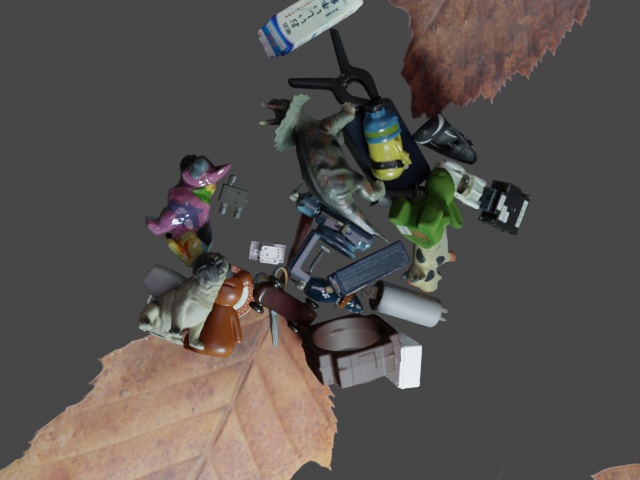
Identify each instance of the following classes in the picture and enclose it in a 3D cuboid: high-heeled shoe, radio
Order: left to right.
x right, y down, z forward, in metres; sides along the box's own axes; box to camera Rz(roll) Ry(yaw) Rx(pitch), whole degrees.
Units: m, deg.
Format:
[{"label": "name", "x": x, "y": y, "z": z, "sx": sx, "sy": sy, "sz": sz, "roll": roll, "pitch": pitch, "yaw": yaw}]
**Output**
[{"label": "radio", "x": 0.153, "y": -0.211, "z": 1.267, "sx": 0.131, "sy": 0.073, "sz": 0.229, "roll": -37, "pitch": 107, "yaw": -8}, {"label": "high-heeled shoe", "x": 0.296, "y": -0.216, "z": 1.238, "sx": 0.145, "sy": 0.249, "sz": 0.086, "roll": 49, "pitch": 118, "yaw": 4}]

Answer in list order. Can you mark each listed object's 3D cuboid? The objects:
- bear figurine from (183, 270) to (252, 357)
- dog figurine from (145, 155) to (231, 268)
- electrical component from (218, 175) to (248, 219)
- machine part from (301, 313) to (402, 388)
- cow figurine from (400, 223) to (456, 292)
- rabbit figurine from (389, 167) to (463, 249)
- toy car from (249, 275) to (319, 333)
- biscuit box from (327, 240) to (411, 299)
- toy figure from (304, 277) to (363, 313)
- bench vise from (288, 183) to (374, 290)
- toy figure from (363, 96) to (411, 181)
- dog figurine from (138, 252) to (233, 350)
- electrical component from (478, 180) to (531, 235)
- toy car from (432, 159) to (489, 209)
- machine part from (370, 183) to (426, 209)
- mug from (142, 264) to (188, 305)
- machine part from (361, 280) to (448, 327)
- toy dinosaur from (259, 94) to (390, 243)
[{"label": "bear figurine", "x": -0.226, "y": 0.157, "z": 1.190, "sx": 0.120, "sy": 0.132, "sz": 0.195, "roll": 11, "pitch": 78, "yaw": -17}, {"label": "dog figurine", "x": -0.259, "y": -0.073, "z": 1.155, "sx": 0.219, "sy": 0.108, "sz": 0.191, "roll": -44, "pitch": 103, "yaw": -4}, {"label": "electrical component", "x": -0.194, "y": -0.098, "z": 1.216, "sx": 0.063, "sy": 0.021, "sz": 0.094, "roll": 16, "pitch": 93, "yaw": -17}, {"label": "machine part", "x": 0.071, "y": 0.251, "z": 1.242, "sx": 0.201, "sy": 0.202, "sz": 0.087, "roll": -13, "pitch": 108, "yaw": -16}, {"label": "cow figurine", "x": 0.264, "y": 0.035, "z": 1.326, "sx": 0.127, "sy": 0.086, "sz": 0.194, "roll": -10, "pitch": 103, "yaw": -19}, {"label": "rabbit figurine", "x": 0.261, "y": -0.074, "z": 1.198, "sx": 0.159, "sy": 0.121, "sz": 0.170, "roll": 42, "pitch": 69, "yaw": -38}, {"label": "toy car", "x": -0.081, "y": 0.150, "z": 1.248, "sx": 0.202, "sy": 0.053, "sz": 0.089, "roll": 35, "pitch": 87, "yaw": -44}, {"label": "biscuit box", "x": 0.118, "y": 0.069, "z": 1.272, "sx": 0.203, "sy": 0.059, "sz": 0.063, "roll": -23, "pitch": 84, "yaw": -26}, {"label": "toy figure", "x": 0.038, "y": 0.132, "z": 1.290, "sx": 0.154, "sy": 0.064, "sz": 0.057, "roll": 22, "pitch": 94, "yaw": -18}, {"label": "bench vise", "x": -0.005, "y": -0.004, "z": 1.233, "sx": 0.223, "sy": 0.129, "sz": 0.240, "roll": 34, "pitch": 85, "yaw": -14}, {"label": "toy figure", "x": 0.137, "y": -0.217, "z": 1.176, "sx": 0.089, "sy": 0.082, "sz": 0.180, "roll": -18, "pitch": 119, "yaw": 10}, {"label": "dog figurine", "x": -0.282, "y": 0.112, "z": 1.114, "sx": 0.173, "sy": 0.121, "sz": 0.190, "roll": 10, "pitch": 67, "yaw": 20}, {"label": "electrical component", "x": 0.460, "y": -0.085, "z": 1.354, "sx": 0.134, "sy": 0.058, "sz": 0.115, "roll": 21, "pitch": 90, "yaw": -37}, {"label": "toy car", "x": 0.346, "y": -0.136, "z": 1.316, "sx": 0.201, "sy": 0.056, "sz": 0.073, "roll": 22, "pitch": 92, "yaw": -36}, {"label": "machine part", "x": 0.183, "y": -0.095, "z": 1.236, "sx": 0.139, "sy": 0.039, "sz": 0.084, "roll": 0, "pitch": 114, "yaw": -21}, {"label": "mug", "x": -0.341, "y": 0.112, "z": 1.186, "sx": 0.107, "sy": 0.081, "sz": 0.109, "roll": 41, "pitch": 102, "yaw": -8}, {"label": "machine part", "x": 0.212, "y": 0.159, "z": 1.333, "sx": 0.243, "sy": 0.079, "sz": 0.079, "roll": 18, "pitch": 93, "yaw": -18}, {"label": "toy dinosaur", "x": 0.013, "y": -0.157, "z": 1.143, "sx": 0.192, "sy": 0.131, "sz": 0.404, "roll": -21, "pitch": 82, "yaw": -30}]
